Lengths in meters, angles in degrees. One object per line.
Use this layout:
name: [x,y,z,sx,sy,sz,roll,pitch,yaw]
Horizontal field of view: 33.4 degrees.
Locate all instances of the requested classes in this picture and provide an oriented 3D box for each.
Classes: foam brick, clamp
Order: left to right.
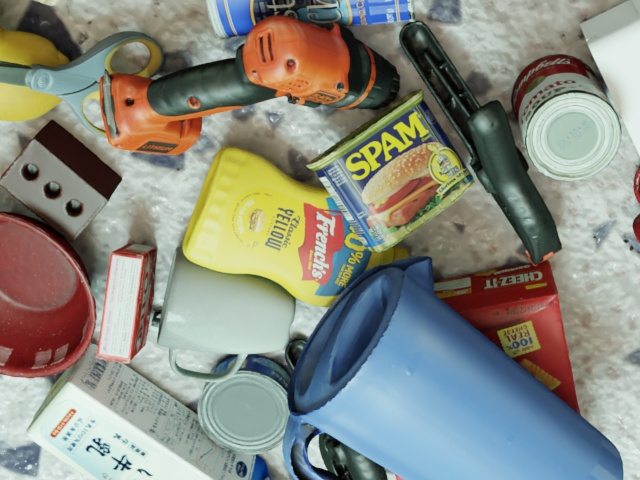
foam brick: [-0.209,-0.048,0.860,0.078,0.051,0.053,40,111,-12]
clamp: [0.017,0.165,0.926,0.039,0.120,0.171,-23,131,-22]
clamp: [0.128,-0.065,0.799,0.036,0.165,0.209,-32,131,6]

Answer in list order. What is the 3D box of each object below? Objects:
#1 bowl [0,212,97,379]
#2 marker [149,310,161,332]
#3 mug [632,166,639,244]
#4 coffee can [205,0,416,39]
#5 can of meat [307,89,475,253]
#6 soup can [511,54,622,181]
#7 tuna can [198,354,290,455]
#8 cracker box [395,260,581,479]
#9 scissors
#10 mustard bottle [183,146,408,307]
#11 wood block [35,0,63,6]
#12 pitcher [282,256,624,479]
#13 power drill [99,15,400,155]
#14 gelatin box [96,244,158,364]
bowl: [-0.254,0.035,0.892,0.162,0.055,0.162,6,120,10]
marker: [-0.127,0.074,0.924,0.121,0.020,0.020,14,114,-1]
mug: [0.288,-0.019,0.816,0.082,0.093,0.117,-45,72,25]
coffee can: [-0.006,-0.199,0.748,0.140,0.102,0.103,-4,113,7]
can of meat: [0.055,-0.051,0.810,0.102,0.057,0.084,-35,98,-11]
soup can: [0.178,-0.090,0.780,0.068,0.102,0.068,2,114,4]
tuna can: [-0.063,0.144,0.941,0.086,0.033,0.086,2,114,4]
cracker box: [0.133,0.137,0.900,0.164,0.072,0.213,-11,113,10]
scissors: [-0.190,-0.132,0.780,0.201,0.016,0.096,26,97,-49]
mustard bottle: [-0.005,0.001,0.851,0.191,0.058,0.096,21,89,-14]
wood block: [-0.170,-0.228,0.693,0.090,0.206,0.091,21,114,-4]
pitcher: [0.099,0.143,0.794,0.242,0.145,0.149,36,129,-15]
power drill: [-0.050,-0.109,0.780,0.188,0.184,0.057,-13,82,27]
gelatin box: [-0.156,0.051,0.874,0.030,0.073,0.089,8,95,0]
